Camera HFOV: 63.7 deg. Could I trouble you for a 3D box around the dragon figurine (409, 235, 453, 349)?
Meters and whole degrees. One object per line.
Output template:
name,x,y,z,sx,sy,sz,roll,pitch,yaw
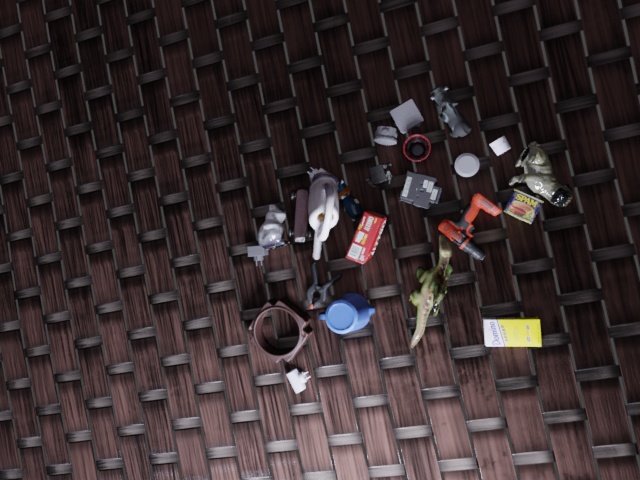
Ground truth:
dragon figurine,0.363,0.185,1.687,0.122,0.243,0.410,13,91,8

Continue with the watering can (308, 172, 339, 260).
watering can,0.005,-0.090,1.794,0.104,0.340,0.229,5,59,-8

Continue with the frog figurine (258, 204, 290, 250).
frog figurine,-0.177,-0.049,1.870,0.122,0.137,0.160,-17,84,3
